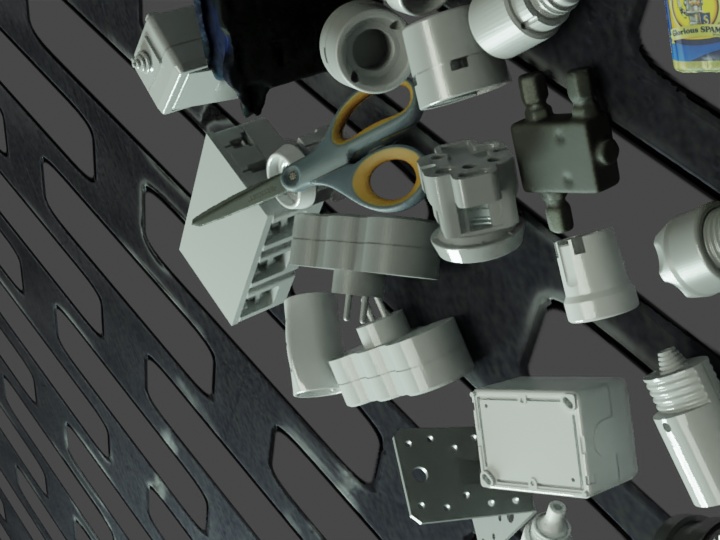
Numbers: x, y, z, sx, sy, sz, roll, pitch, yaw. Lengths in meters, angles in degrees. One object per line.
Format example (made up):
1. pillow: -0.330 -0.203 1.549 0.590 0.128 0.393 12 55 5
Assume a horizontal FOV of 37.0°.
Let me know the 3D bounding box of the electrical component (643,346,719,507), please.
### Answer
1. electrical component: 0.180 0.079 0.571 0.043 0.043 0.081 -29 85 58

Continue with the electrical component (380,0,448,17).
1. electrical component: 0.026 -0.181 0.630 0.055 0.048 0.066 52 146 35

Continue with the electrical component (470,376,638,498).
1. electrical component: 0.115 0.098 0.654 0.096 0.061 0.061 -6 92 47

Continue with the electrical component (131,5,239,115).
1. electrical component: -0.126 -0.160 0.819 0.061 0.096 0.061 59 147 11

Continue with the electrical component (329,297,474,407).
1. electrical component: 0.021 0.052 0.779 0.138 0.052 0.073 -22 91 59

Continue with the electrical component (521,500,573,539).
1. electrical component: 0.127 0.179 0.723 0.035 0.035 0.061 40 137 36

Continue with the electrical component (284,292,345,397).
1. electrical component: -0.034 0.064 0.870 0.079 0.043 0.077 78 -176 -76

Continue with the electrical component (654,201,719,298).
1. electrical component: 0.176 -0.013 0.517 0.062 0.043 0.043 -30 85 57

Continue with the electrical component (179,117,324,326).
1. electrical component: -0.088 -0.039 0.874 0.089 0.062 0.150 53 146 21

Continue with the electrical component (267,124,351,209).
1. electrical component: -0.033 -0.072 0.777 0.048 0.055 0.066 51 145 24

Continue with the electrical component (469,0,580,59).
1. electrical component: 0.091 -0.140 0.564 0.078 0.040 0.040 -19 94 58

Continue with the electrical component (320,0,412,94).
1. electrical component: 0.006 -0.136 0.658 0.047 0.055 0.055 -120 17 -70

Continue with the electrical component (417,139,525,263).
1. electrical component: 0.067 -0.040 0.642 0.078 0.058 0.057 -104 1 -69

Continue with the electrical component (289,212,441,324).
1. electrical component: 0.000 0.000 0.750 0.138 0.052 0.073 5 89 52

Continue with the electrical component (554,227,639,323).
1. electrical component: 0.130 0.003 0.600 0.040 0.040 0.046 -13 93 58

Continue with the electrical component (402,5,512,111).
1. electrical component: 0.054 -0.122 0.617 0.055 0.055 0.047 -11 97 58
